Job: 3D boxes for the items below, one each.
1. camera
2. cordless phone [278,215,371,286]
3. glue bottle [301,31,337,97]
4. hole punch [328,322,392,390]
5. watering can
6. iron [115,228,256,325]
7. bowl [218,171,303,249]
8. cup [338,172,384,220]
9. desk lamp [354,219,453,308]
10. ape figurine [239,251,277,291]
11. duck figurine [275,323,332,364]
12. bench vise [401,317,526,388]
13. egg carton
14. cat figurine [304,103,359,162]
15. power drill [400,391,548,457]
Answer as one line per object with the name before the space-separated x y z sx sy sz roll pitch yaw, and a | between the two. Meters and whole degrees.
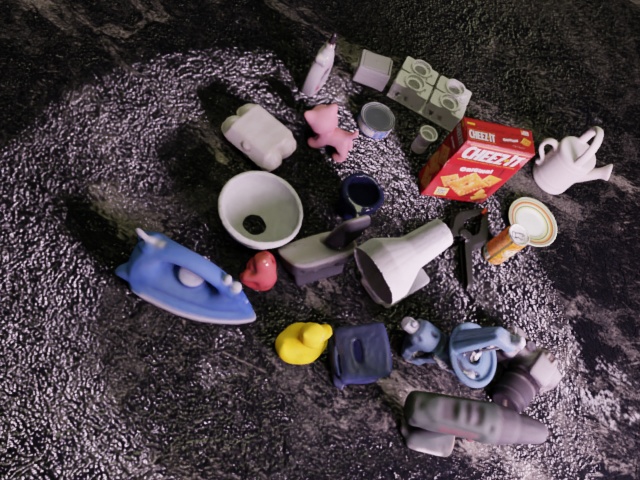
camera | 0.392 0.264 1.130 0.143 0.100 0.137 46 60 7
cordless phone | 0.010 0.004 1.077 0.148 0.185 0.094 -20 73 -26
glue bottle | 0.007 -0.400 1.283 0.037 0.173 0.078 33 59 -1
hole punch | 0.072 0.211 1.051 0.101 0.091 0.108 1 65 -19
watering can | 0.619 -0.198 1.382 0.173 0.194 0.101 11 62 -14
iron | -0.216 0.062 0.996 0.258 0.141 0.119 26 59 -5
bowl | -0.121 -0.047 1.122 0.168 0.074 0.167 8 63 -15
cup | 0.074 -0.068 1.187 0.092 0.095 0.118 17 61 -10
desk lamp | 0.150 0.046 1.089 0.204 0.213 0.118 -28 76 -28
ape figurine | -0.111 0.052 1.066 0.078 0.092 0.076 -26 75 -28
duck figurine | -0.026 0.179 1.036 0.105 0.086 0.077 -12 69 -24
bench vise | 0.255 0.200 1.045 0.208 0.219 0.121 11 62 -14
egg carton | -0.129 -0.216 1.205 0.150 0.069 0.107 39 59 3
cat figurine | 0.024 -0.245 1.244 0.128 0.117 0.067 26 59 -5
power drill | 0.237 0.319 0.987 0.230 0.208 0.075 16 61 -11
